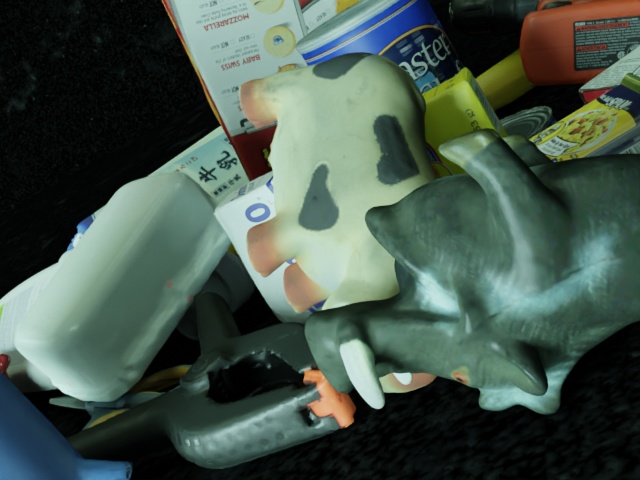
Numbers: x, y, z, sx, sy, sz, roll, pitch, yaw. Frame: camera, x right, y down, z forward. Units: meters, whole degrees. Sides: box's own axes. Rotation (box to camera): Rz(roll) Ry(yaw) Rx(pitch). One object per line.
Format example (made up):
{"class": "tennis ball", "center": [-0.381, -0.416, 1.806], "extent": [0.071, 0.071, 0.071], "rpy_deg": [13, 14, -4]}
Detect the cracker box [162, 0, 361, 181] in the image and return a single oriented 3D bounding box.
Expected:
{"class": "cracker box", "center": [-0.023, -0.160, 0.872], "extent": [0.164, 0.213, 0.072], "rpy_deg": [-26, 25, -2]}

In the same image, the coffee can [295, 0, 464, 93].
{"class": "coffee can", "center": [0.060, -0.111, 0.800], "extent": [0.103, 0.140, 0.103], "rpy_deg": [-29, 14, 8]}

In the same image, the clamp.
{"class": "clamp", "center": [-0.064, 0.088, 0.573], "extent": [0.164, 0.036, 0.210], "rpy_deg": [-44, 23, -27]}

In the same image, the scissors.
{"class": "scissors", "center": [-0.154, 0.120, 0.708], "extent": [0.202, 0.016, 0.096], "rpy_deg": [-19, 19, 42]}

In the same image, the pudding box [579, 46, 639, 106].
{"class": "pudding box", "center": [0.228, -0.107, 0.648], "extent": [0.113, 0.039, 0.090], "rpy_deg": [-37, 15, -13]}

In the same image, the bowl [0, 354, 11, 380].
{"class": "bowl", "center": [-0.284, 0.153, 0.787], "extent": [0.162, 0.055, 0.162], "rpy_deg": [-30, 14, 8]}

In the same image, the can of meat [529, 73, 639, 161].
{"class": "can of meat", "center": [0.142, -0.035, 0.539], "extent": [0.084, 0.057, 0.102], "rpy_deg": [-31, 13, 9]}

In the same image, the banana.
{"class": "banana", "center": [0.179, -0.153, 0.915], "extent": [0.197, 0.037, 0.070], "rpy_deg": [-41, 12, -32]}

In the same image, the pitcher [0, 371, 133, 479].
{"class": "pitcher", "center": [-0.219, 0.088, 0.484], "extent": [0.145, 0.242, 0.149], "rpy_deg": [-13, 29, 48]}

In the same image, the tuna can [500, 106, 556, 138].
{"class": "tuna can", "center": [0.118, -0.050, 0.688], "extent": [0.086, 0.033, 0.086], "rpy_deg": [-30, 14, 8]}

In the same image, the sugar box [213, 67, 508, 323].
{"class": "sugar box", "center": [0.033, -0.021, 0.644], "extent": [0.176, 0.093, 0.048], "rpy_deg": [-27, 12, 18]}

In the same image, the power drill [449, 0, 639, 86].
{"class": "power drill", "center": [0.187, -0.169, 0.810], "extent": [0.184, 0.057, 0.187], "rpy_deg": [-5, 23, 12]}

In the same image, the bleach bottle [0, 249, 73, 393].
{"class": "bleach bottle", "center": [-0.239, 0.075, 0.888], "extent": [0.251, 0.068, 0.102], "rpy_deg": [-15, 64, 52]}

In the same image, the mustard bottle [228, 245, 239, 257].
{"class": "mustard bottle", "center": [-0.046, -0.009, 0.836], "extent": [0.192, 0.058, 0.096], "rpy_deg": [-24, -4, 23]}
